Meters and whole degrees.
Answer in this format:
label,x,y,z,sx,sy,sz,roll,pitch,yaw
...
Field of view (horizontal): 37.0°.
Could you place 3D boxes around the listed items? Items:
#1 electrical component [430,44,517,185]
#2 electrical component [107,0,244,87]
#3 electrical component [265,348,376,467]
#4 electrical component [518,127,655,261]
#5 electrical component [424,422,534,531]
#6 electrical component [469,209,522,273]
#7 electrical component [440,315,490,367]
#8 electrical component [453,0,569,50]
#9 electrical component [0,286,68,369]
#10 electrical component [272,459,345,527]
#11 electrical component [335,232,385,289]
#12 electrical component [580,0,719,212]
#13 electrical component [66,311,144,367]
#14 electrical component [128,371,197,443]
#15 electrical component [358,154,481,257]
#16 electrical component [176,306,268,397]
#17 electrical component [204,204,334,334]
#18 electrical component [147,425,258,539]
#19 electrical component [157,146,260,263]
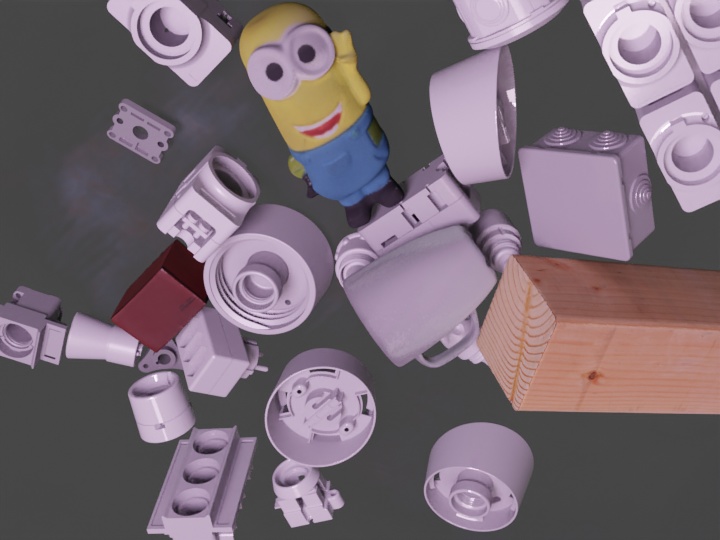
label,x,y,z,sx,sy,sz,roll,pitch,yaw
electrical component,0.093,-0.116,0.818,0.064,0.099,0.099,-14,116,21
electrical component,-0.142,-0.192,0.827,0.089,0.055,0.050,42,116,-16
electrical component,-0.034,0.124,0.985,0.099,0.064,0.099,3,119,5
electrical component,0.179,-0.062,0.844,0.100,0.048,0.099,12,128,42
electrical component,0.111,0.199,1.023,0.099,0.064,0.099,11,130,13
electrical component,0.113,-0.019,0.883,0.040,0.078,0.040,-4,118,-8
electrical component,0.101,0.066,0.954,0.061,0.035,0.035,40,116,-18
electrical component,0.108,-0.198,0.780,0.080,0.080,0.051,-25,108,19
electrical component,-0.305,0.050,0.978,0.081,0.063,0.042,19,119,-4
electrical component,-0.056,0.215,1.051,0.066,0.048,0.055,-15,124,15
electrical component,0.000,0.000,0.913,0.048,0.062,0.048,3,119,6
electrical component,0.251,-0.146,0.801,0.105,0.060,0.186,-26,113,20
electrical component,-0.233,0.066,0.992,0.065,0.044,0.044,13,120,-5
electrical component,-0.187,0.127,1.013,0.055,0.055,0.047,-10,114,12
electrical component,0.052,-0.044,0.889,0.089,0.050,0.055,-33,110,22
electrical component,-0.118,0.077,0.974,0.077,0.065,0.047,16,124,-35
electrical component,-0.082,0.005,0.921,0.108,0.060,0.108,6,120,10
electrical component,-0.144,0.211,1.015,0.079,0.121,0.063,-3,121,9
electrical component,-0.120,-0.058,0.880,0.050,0.089,0.056,41,116,-15
